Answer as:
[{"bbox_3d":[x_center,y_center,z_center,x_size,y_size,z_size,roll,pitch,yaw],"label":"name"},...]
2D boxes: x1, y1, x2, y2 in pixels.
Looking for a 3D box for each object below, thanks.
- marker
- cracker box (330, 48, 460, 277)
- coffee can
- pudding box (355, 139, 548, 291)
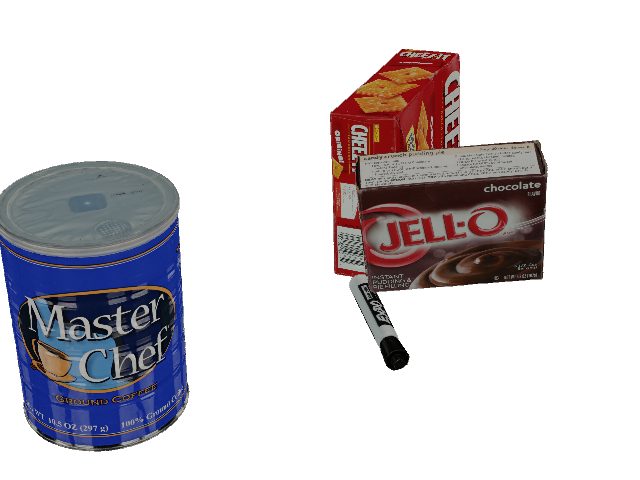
[{"bbox_3d":[0.046,0.064,0.845,0.020,0.020,0.121,0,28,-14],"label":"marker"},{"bbox_3d":[0.079,-0.080,1.045,0.072,0.164,0.213,8,28,21],"label":"cracker box"},{"bbox_3d":[-0.132,0.038,0.632,0.103,0.140,0.103,1,30,-1],"label":"coffee can"},{"bbox_3d":[0.080,-0.014,0.655,0.113,0.039,0.090,-6,-44,4],"label":"pudding box"}]
